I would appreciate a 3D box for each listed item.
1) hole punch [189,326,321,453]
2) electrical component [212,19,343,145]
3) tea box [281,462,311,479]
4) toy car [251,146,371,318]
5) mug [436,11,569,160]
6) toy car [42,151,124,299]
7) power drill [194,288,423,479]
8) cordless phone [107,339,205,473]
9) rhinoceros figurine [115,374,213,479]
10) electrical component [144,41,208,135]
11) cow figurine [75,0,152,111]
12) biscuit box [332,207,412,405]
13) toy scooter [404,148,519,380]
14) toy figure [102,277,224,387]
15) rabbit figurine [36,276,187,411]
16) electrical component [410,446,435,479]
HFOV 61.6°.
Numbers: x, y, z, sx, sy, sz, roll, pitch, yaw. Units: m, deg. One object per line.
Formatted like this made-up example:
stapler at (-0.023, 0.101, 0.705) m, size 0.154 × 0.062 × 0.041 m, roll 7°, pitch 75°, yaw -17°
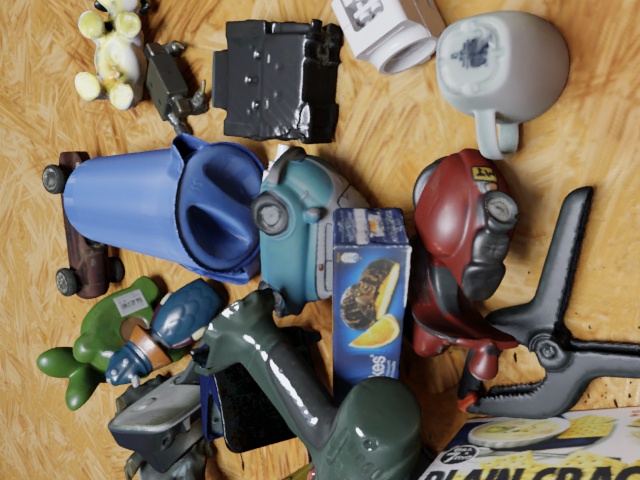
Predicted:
hole punch at (-0.068, 0.153, 0.568) m, size 0.092 × 0.142 × 0.115 m, roll -33°, pitch 64°, yaw 61°
electrical component at (-0.048, -0.155, 0.533) m, size 0.134 × 0.058 × 0.114 m, roll 11°, pitch 103°, yaw 33°
tea box at (-0.041, 0.335, 0.616) m, size 0.169 × 0.068 × 0.098 m, roll -43°, pitch 74°, yaw 34°
toy car at (-0.001, -0.002, 0.505) m, size 0.103 × 0.109 × 0.161 m, roll 8°, pitch 114°, yaw 16°
mug at (0.124, -0.114, 0.388) m, size 0.081 × 0.107 × 0.109 m, roll 11°, pitch 104°, yaw 35°
toy car at (-0.317, -0.019, 0.730) m, size 0.053 × 0.089 × 0.202 m, roll 4°, pitch 100°, yaw 34°
power drill at (-0.019, 0.156, 0.454) m, size 0.207 × 0.086 × 0.231 m, roll 49°, pitch 142°, yaw 25°
cordless phone at (-0.146, 0.155, 0.604) m, size 0.089 × 0.146 × 0.184 m, roll 39°, pitch 122°, yaw 15°
rhinoceros figurine at (-0.198, 0.269, 0.696) m, size 0.190 × 0.112 × 0.073 m, roll 58°, pitch 143°, yaw 26°
electrical component at (-0.168, -0.179, 0.623) m, size 0.102 × 0.045 × 0.078 m, roll 59°, pitch 153°, yaw 14°
cow figurine at (-0.235, -0.241, 0.636) m, size 0.068 × 0.098 × 0.167 m, roll 9°, pitch 103°, yaw -4°
biscuit box at (0.040, 0.073, 0.466) m, size 0.059 × 0.063 × 0.202 m, roll -1°, pitch 122°, yaw 1°
toy scooter at (0.111, 0.028, 0.414) m, size 0.075 × 0.135 × 0.183 m, roll 4°, pitch 111°, yaw -11°
toy figure at (-0.181, 0.111, 0.629) m, size 0.064 × 0.154 × 0.057 m, roll 33°, pitch 160°, yaw 42°
rabbit figurine at (-0.273, 0.153, 0.711) m, size 0.121 × 0.159 × 0.170 m, roll 50°, pitch 139°, yaw 5°
electrical component at (0.085, 0.227, 0.518) m, size 0.063 × 0.021 × 0.094 m, roll -45°, pitch 65°, yaw -5°
